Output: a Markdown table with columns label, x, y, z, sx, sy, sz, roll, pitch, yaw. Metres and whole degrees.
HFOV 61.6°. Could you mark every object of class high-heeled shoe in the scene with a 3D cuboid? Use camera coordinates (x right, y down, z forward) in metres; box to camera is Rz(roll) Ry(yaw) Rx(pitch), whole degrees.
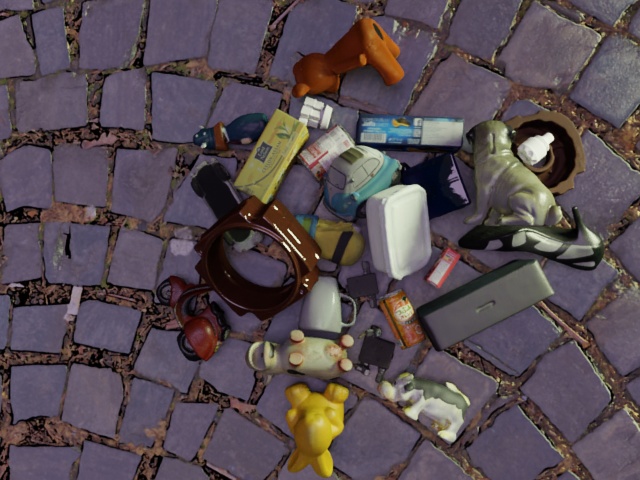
| label | x | y | z | sx | sy | sz | roll | pitch | yaw |
| --- | --- | --- | --- | --- | --- | --- | --- | --- | --- |
| high-heeled shoe | 0.403 | 0.018 | 1.026 | 0.249 | 0.086 | 0.145 | -14 | 118 | 21 |

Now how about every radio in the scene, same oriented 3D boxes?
| label | x | y | z | sx | sy | sz | roll | pitch | yaw |
| --- | --- | --- | --- | --- | --- | --- | --- | --- | --- |
| radio | 0.292 | 0.115 | 0.985 | 0.230 | 0.131 | 0.073 | -26 | 87 | 3 |

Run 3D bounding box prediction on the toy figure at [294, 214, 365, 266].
| label | x | y | z | sx | sy | sz | roll | pitch | yaw |
| --- | --- | --- | --- | --- | --- | --- | --- | --- | --- |
| toy figure | -0.002 | -0.003 | 1.040 | 0.180 | 0.082 | 0.089 | 8 | 100 | 0 |

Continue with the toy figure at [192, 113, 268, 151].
| label | x | y | z | sx | sy | sz | roll | pitch | yaw |
| --- | --- | --- | --- | --- | --- | --- | --- | --- | --- |
| toy figure | -0.177 | -0.210 | 1.072 | 0.155 | 0.064 | 0.057 | -14 | 124 | 9 |

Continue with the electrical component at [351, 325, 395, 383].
| label | x | y | z | sx | sy | sz | roll | pitch | yaw |
| --- | --- | --- | --- | --- | --- | --- | --- | --- | --- |
| electrical component | 0.103 | 0.218 | 1.039 | 0.078 | 0.045 | 0.102 | 23 | 90 | 7 |

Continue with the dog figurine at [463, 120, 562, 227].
| label | x | y | z | sx | sy | sz | roll | pitch | yaw |
| --- | --- | --- | --- | --- | --- | --- | --- | --- | --- |
| dog figurine | 0.334 | -0.117 | 0.925 | 0.173 | 0.121 | 0.190 | 5 | 93 | 35 |

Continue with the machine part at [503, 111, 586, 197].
| label | x | y | z | sx | sy | sz | roll | pitch | yaw |
| --- | --- | --- | --- | --- | --- | --- | --- | --- | --- |
| machine part | 0.410 | -0.157 | 1.024 | 0.179 | 0.056 | 0.179 | 0 | 87 | 4 |

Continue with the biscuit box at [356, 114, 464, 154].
| label | x | y | z | sx | sy | sz | roll | pitch | yaw |
| --- | --- | --- | --- | --- | --- | --- | --- | --- | --- |
| biscuit box | 0.171 | -0.205 | 1.041 | 0.203 | 0.063 | 0.059 | 4 | 89 | 5 |

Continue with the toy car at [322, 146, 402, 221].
| label | x | y | z | sx | sy | sz | roll | pitch | yaw |
| --- | --- | --- | --- | --- | --- | --- | --- | --- | --- |
| toy car | 0.071 | -0.120 | 1.006 | 0.161 | 0.102 | 0.109 | -42 | 48 | -7 |

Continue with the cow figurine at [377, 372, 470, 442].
| label | x | y | z | sx | sy | sz | roll | pitch | yaw |
| --- | --- | --- | --- | --- | --- | --- | --- | --- | --- |
| cow figurine | 0.196 | 0.296 | 1.017 | 0.167 | 0.068 | 0.098 | 32 | 85 | 2 |

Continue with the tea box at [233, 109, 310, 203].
| label | x | y | z | sx | sy | sz | roll | pitch | yaw |
| --- | --- | --- | --- | --- | --- | --- | --- | --- | --- |
| tea box | -0.092 | -0.156 | 1.043 | 0.068 | 0.098 | 0.169 | 28 | 89 | 4 |

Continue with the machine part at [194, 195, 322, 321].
| label | x | y | z | sx | sy | sz | roll | pitch | yaw |
| --- | --- | --- | --- | --- | --- | --- | --- | --- | --- |
| machine part | -0.116 | 0.037 | 0.994 | 0.201 | 0.087 | 0.201 | -33 | 105 | 29 |

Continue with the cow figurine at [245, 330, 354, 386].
| label | x | y | z | sx | sy | sz | roll | pitch | yaw |
| --- | --- | --- | --- | --- | --- | --- | --- | --- | --- |
| cow figurine | -0.044 | 0.224 | 1.021 | 0.195 | 0.127 | 0.085 | 6 | 57 | -11 |

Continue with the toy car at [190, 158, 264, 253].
| label | x | y | z | sx | sy | sz | roll | pitch | yaw |
| --- | --- | --- | --- | --- | --- | --- | --- | --- | --- |
| toy car | -0.186 | -0.069 | 1.070 | 0.073 | 0.056 | 0.201 | -33 | 84 | 9 |

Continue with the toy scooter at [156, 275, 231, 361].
| label | x | y | z | sx | sy | sz | roll | pitch | yaw |
| --- | --- | --- | --- | --- | --- | --- | --- | --- | --- |
| toy scooter | -0.231 | 0.139 | 1.057 | 0.135 | 0.075 | 0.184 | -28 | 81 | 2 |

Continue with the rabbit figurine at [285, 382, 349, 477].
| label | x | y | z | sx | sy | sz | roll | pitch | yaw |
| --- | --- | --- | --- | --- | --- | --- | --- | --- | --- |
| rabbit figurine | -0.017 | 0.345 | 0.982 | 0.122 | 0.173 | 0.162 | 10 | 84 | 1 |

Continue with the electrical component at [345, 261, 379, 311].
| label | x | y | z | sx | sy | sz | roll | pitch | yaw |
| --- | --- | --- | --- | --- | --- | --- | --- | --- | --- |
| electrical component | 0.082 | 0.091 | 1.057 | 0.063 | 0.021 | 0.094 | -10 | 87 | 5 |

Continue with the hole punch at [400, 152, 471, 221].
| label | x | y | z | sx | sy | sz | roll | pitch | yaw |
| --- | --- | --- | --- | --- | --- | --- | --- | --- | --- |
| hole punch | 0.220 | -0.099 | 1.023 | 0.116 | 0.092 | 0.142 | -21 | 90 | 8 |

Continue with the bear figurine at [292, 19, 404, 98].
| label | x | y | z | sx | sy | sz | roll | pitch | yaw |
| --- | --- | --- | --- | --- | --- | --- | --- | --- | --- |
| bear figurine | 0.046 | -0.330 | 1.042 | 0.196 | 0.120 | 0.131 | -32 | 130 | 27 |

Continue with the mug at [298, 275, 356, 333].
| label | x | y | z | sx | sy | sz | roll | pitch | yaw |
| --- | --- | --- | --- | --- | --- | --- | --- | --- | --- |
| mug | 0.015 | 0.124 | 1.034 | 0.110 | 0.080 | 0.107 | 2 | 79 | 10 |
